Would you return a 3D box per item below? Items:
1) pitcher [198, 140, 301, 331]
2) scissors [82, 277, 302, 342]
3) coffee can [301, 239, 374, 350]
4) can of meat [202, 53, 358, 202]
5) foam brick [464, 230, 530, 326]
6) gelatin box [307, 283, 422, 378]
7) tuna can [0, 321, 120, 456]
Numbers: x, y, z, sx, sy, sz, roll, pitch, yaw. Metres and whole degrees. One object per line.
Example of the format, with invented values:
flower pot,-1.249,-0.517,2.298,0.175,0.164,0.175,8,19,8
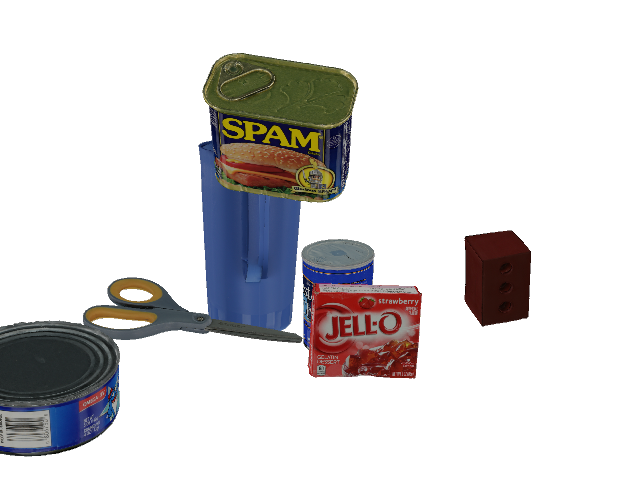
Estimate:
pitcher,-0.087,-0.005,1.345,0.145,0.243,0.148,11,16,36
scissors,-0.121,0.067,1.011,0.201,0.016,0.096,0,33,-7
coffee can,0.025,0.081,1.524,0.103,0.140,0.103,-1,21,0
can of meat,-0.027,-0.076,0.745,0.102,0.057,0.084,10,-38,7
foam brick,0.177,0.037,1.073,0.053,0.078,0.051,-9,28,-9
gelatin box,0.036,0.074,0.876,0.089,0.073,0.030,2,13,-5
tuna can,-0.148,0.077,0.562,0.086,0.034,0.086,2,23,-1
